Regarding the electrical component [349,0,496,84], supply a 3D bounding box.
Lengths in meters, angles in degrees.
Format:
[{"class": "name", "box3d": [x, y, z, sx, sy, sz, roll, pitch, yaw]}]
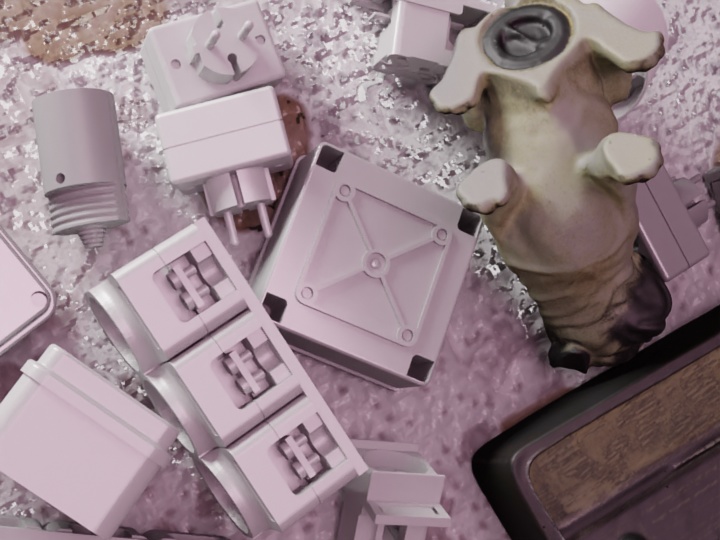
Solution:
[{"class": "electrical component", "box3d": [0.036, -0.149, 0.651, 0.081, 0.042, 0.063, 10, 81, -17]}]

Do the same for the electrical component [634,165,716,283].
[{"class": "electrical component", "box3d": [0.195, -0.035, 0.687, 0.077, 0.047, 0.065, -29, 93, -20]}]

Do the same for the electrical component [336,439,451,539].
[{"class": "electrical component", "box3d": [0.014, 0.131, 0.590, 0.042, 0.081, 0.063, 8, 101, -17]}]

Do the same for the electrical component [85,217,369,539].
[{"class": "electrical component", "box3d": [-0.074, 0.058, 0.559, 0.062, 0.089, 0.150, -34, 94, -20]}]

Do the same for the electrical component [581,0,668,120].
[{"class": "electrical component", "box3d": [0.134, -0.136, 0.656, 0.099, 0.099, 0.064, 43, 65, -9]}]

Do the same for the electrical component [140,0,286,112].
[{"class": "electrical component", "box3d": [-0.077, -0.119, 0.589, 0.066, 0.077, 0.047, -21, 90, -20]}]

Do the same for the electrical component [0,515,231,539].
[{"class": "electrical component", "box3d": [-0.138, 0.174, 0.536, 0.150, 0.062, 0.089, 10, 79, -17]}]

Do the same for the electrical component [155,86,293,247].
[{"class": "electrical component", "box3d": [-0.068, -0.052, 0.590, 0.066, 0.047, 0.076, -15, 87, -2]}]

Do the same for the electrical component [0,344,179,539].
[{"class": "electrical component", "box3d": [-0.138, 0.080, 0.522, 0.078, 0.113, 0.057, 37, 76, -11]}]

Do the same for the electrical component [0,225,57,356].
[{"class": "electrical component", "box3d": [-0.215, -0.001, 0.536, 0.078, 0.057, 0.113, -40, 96, -19]}]

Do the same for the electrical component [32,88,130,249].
[{"class": "electrical component", "box3d": [-0.148, -0.052, 0.574, 0.043, 0.043, 0.081, -8, 85, -20]}]

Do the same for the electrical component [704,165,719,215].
[{"class": "electrical component", "box3d": [0.273, -0.046, 0.707, 0.061, 0.062, 0.096, -22, 90, -20]}]

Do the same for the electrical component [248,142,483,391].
[{"class": "electrical component", "box3d": [0.000, 0.000, 0.610, 0.109, 0.056, 0.108, 23, 76, -14]}]
